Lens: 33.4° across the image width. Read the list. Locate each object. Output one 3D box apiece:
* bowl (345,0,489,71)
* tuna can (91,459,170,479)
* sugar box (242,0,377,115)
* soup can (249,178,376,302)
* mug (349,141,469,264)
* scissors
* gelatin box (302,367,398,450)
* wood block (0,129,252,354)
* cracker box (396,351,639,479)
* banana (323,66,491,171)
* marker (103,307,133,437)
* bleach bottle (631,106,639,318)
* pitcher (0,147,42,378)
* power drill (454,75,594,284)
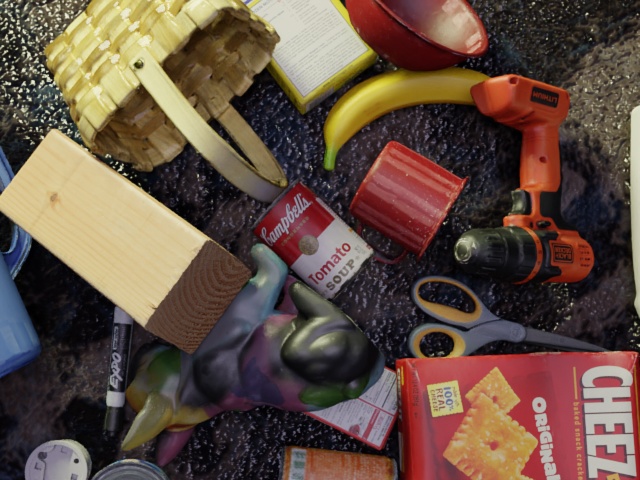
[{"bbox_3d":[0.079,-0.210,1.003,0.162,0.162,0.055,41,123,1],"label":"bowl"},{"bbox_3d":[-0.175,0.245,0.980,0.086,0.034,0.086,0,84,-3],"label":"tuna can"},{"bbox_3d":[-0.034,-0.219,1.029,0.093,0.048,0.176,-36,84,-6],"label":"sugar box"},{"bbox_3d":[-0.007,0.001,0.997,0.102,0.068,0.068,43,84,0],"label":"soup can"},{"bbox_3d":[0.076,-0.030,1.002,0.081,0.093,0.117,31,120,5],"label":"mug"},{"bbox_3d":[0.171,0.103,1.024,0.202,0.016,0.096,28,85,0],"label":"scissors"},{"bbox_3d":[0.034,0.146,1.005,0.089,0.030,0.073,26,82,0],"label":"gelatin box"},{"bbox_3d":[-0.173,-0.001,0.931,0.206,0.090,0.091,34,85,29],"label":"wood block"},{"bbox_3d":[0.179,0.184,0.958,0.213,0.072,0.164,-1,83,-4],"label":"cracker box"},{"bbox_3d":[0.082,-0.132,1.033,0.197,0.037,0.069,-22,97,-5],"label":"banana"},{"bbox_3d":[-0.188,0.123,0.999,0.020,0.020,0.121,5,84,-3],"label":"marker"},{"bbox_3d":[0.352,-0.005,1.023,0.102,0.068,0.251,0,87,-2],"label":"bleach bottle"},{"bbox_3d":[-0.339,0.014,0.954,0.149,0.145,0.243,-27,90,6],"label":"pitcher"},{"bbox_3d":[0.182,-0.052,0.980,0.184,0.057,0.187,5,80,-46],"label":"power drill"}]
